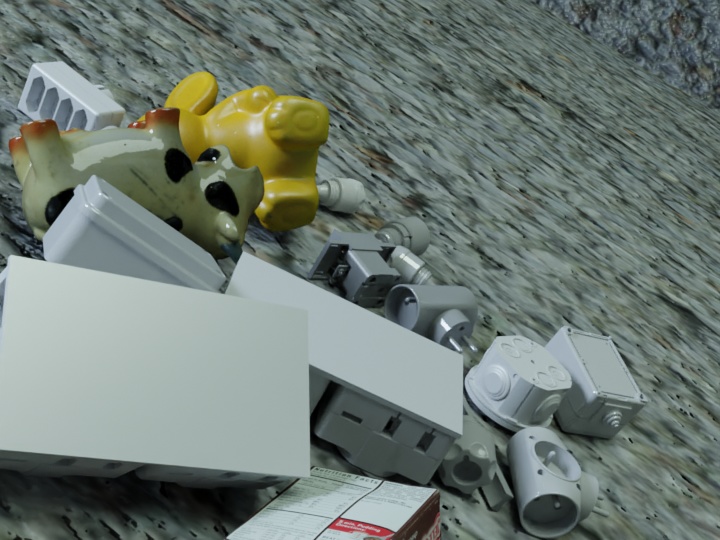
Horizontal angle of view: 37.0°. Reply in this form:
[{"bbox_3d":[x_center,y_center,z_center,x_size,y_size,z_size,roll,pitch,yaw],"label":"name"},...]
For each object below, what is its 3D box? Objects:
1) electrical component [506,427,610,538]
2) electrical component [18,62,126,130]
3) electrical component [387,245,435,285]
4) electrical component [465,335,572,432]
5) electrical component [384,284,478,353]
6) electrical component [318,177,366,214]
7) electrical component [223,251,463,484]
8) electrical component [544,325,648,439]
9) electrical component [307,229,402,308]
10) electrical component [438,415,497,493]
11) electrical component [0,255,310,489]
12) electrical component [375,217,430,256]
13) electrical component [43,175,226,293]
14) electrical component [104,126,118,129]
[{"bbox_3d":[0.152,0.164,0.807,0.079,0.044,0.077,23,26,-13],"label":"electrical component"},{"bbox_3d":[-0.246,-0.146,0.966,0.083,0.047,0.076,37,28,16],"label":"electrical component"},{"bbox_3d":[0.051,0.006,1.004,0.061,0.035,0.035,37,27,9],"label":"electrical component"},{"bbox_3d":[0.133,0.096,0.905,0.080,0.051,0.080,23,26,-12],"label":"electrical component"},{"bbox_3d":[0.072,0.046,0.941,0.077,0.044,0.079,2,36,-43],"label":"electrical component"},{"bbox_3d":[-0.027,-0.076,1.075,0.061,0.035,0.035,5,34,-36],"label":"electrical component"},{"bbox_3d":[-0.022,0.073,0.780,0.186,0.060,0.105,26,26,-7],"label":"electrical component"},{"bbox_3d":[0.201,0.107,0.950,0.062,0.061,0.096,13,38,-30],"label":"electrical component"},{"bbox_3d":[0.000,0.000,0.956,0.081,0.042,0.063,2,39,-43],"label":"electrical component"},{"bbox_3d":[0.078,0.131,0.794,0.043,0.043,0.062,25,25,-8],"label":"electrical component"},{"bbox_3d":[-0.125,0.067,0.630,0.186,0.060,0.105,12,65,-31],"label":"electrical component"},{"bbox_3d":[0.035,-0.029,1.045,0.040,0.040,0.078,41,28,23],"label":"electrical component"},{"bbox_3d":[-0.155,-0.008,0.744,0.113,0.057,0.078,36,2,-23],"label":"electrical component"},{"bbox_3d":[-0.201,-0.083,0.891,0.047,0.055,0.055,38,27,9],"label":"electrical component"}]
